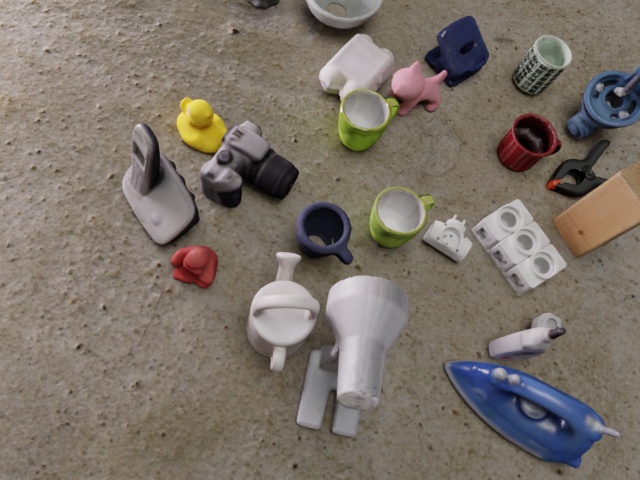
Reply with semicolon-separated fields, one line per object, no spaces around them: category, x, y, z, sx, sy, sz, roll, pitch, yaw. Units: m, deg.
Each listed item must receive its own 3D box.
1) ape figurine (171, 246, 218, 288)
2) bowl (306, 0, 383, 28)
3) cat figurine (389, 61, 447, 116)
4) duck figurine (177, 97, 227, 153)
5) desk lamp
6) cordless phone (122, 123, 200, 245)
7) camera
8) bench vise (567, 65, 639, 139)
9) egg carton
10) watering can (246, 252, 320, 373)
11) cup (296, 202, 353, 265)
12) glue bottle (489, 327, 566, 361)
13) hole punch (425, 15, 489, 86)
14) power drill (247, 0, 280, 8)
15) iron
ape figurine;-0.197;0.037;0.914;0.076;0.092;0.078;-33;79;-20
bowl;0.042;-0.492;1.169;0.167;0.074;0.167;4;69;-9
cat figurine;0.185;-0.298;1.101;0.128;0.117;0.067;-16;73;-16
duck figurine;-0.205;-0.208;1.009;0.104;0.086;0.078;38;68;5
desk lamp;0.049;0.176;0.844;0.118;0.213;0.203;13;68;-5
cordless phone;-0.254;-0.087;0.900;0.094;0.185;0.147;-33;79;-20
camera;-0.114;-0.121;0.985;0.137;0.100;0.143;32;67;2
bench vise;0.610;-0.312;1.133;0.121;0.219;0.208;38;68;5
egg carton;0.074;-0.330;1.117;0.107;0.069;0.150;37;67;4
watering can;-0.057;0.105;0.860;0.101;0.194;0.173;-14;73;-15
cup;0.009;0.003;0.965;0.092;0.095;0.117;-37;80;-21
glue bottle;0.343;0.164;0.927;0.078;0.173;0.037;-1;70;-11
hole punch;0.289;-0.387;1.169;0.109;0.091;0.101;-35;79;-20
power drill;-0.103;-0.568;1.098;0.076;0.208;0.229;1;69;-10
iron;0.332;0.255;0.908;0.258;0.141;0.119;30;67;1
